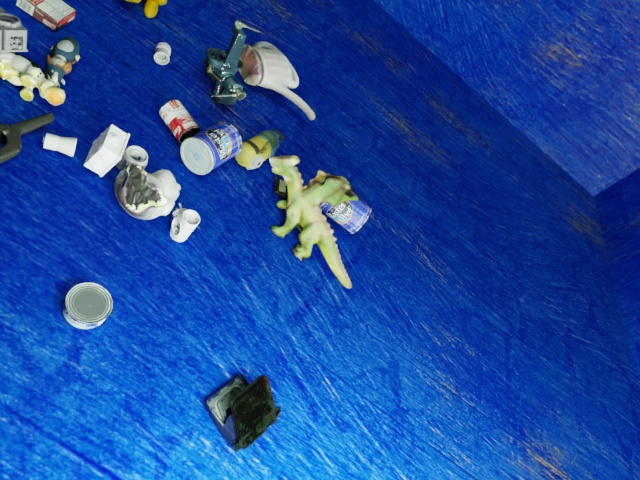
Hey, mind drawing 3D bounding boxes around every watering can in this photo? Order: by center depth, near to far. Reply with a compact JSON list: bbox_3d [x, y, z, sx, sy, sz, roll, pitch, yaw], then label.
[{"bbox_3d":[-0.153,-0.556,1.765,0.225,0.102,0.352,-9,64,-44],"label":"watering can"}]

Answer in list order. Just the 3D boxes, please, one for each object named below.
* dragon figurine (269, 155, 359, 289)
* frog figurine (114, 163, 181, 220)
[{"bbox_3d":[0.004,-0.071,1.402,0.410,0.238,0.124,43,34,-1],"label":"dragon figurine"},{"bbox_3d":[-0.401,-0.115,1.206,0.137,0.122,0.160,31,5,-6],"label":"frog figurine"}]
